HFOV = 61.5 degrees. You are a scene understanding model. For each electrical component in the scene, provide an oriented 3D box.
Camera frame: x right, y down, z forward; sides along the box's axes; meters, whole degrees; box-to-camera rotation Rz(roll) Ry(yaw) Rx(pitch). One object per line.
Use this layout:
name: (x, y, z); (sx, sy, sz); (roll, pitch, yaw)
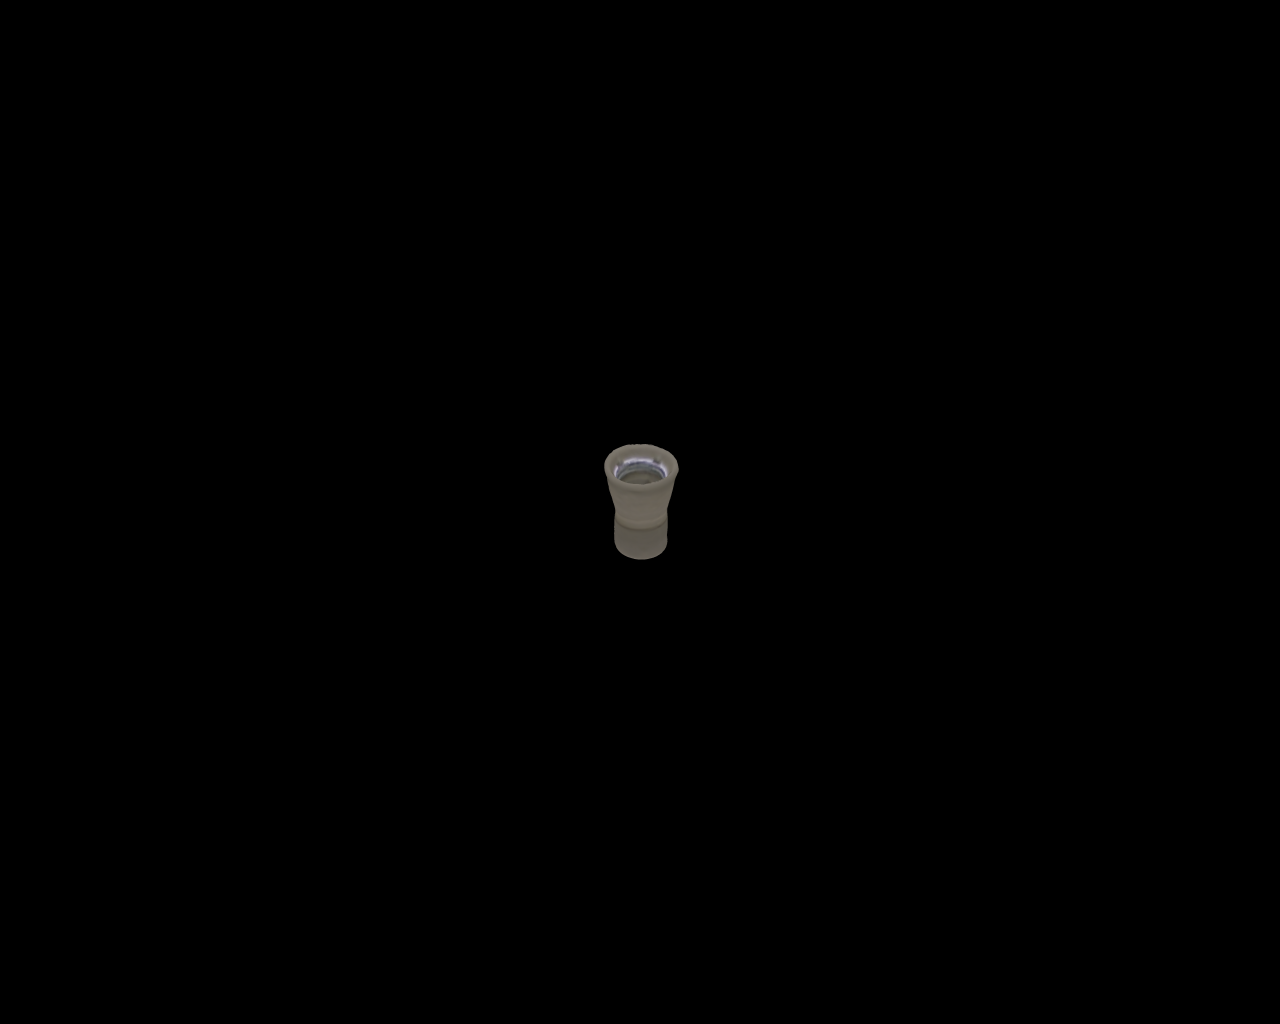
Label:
electrical component: (0.001, -0.003, 0.650); (0.044, 0.065, 0.044); (0, 36, 0)
